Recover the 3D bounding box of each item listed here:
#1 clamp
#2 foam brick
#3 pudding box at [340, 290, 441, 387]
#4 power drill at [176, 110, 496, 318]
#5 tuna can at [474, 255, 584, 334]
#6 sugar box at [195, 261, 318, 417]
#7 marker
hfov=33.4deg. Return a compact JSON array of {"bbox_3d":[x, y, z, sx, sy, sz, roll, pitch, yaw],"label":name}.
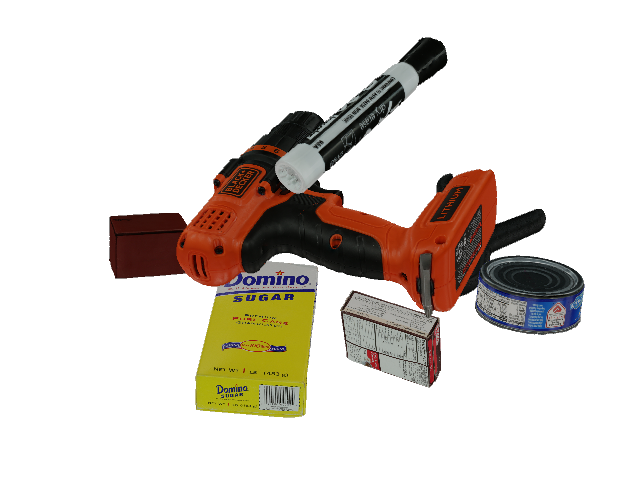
[{"bbox_3d":[0.135,-0.002,1.078,0.120,0.039,0.171,28,52,32],"label":"clamp"},{"bbox_3d":[-0.181,0.004,1.125,0.078,0.051,0.053,-4,23,-17],"label":"foam brick"},{"bbox_3d":[0.082,0.113,1.228,0.114,0.090,0.039,15,48,23],"label":"pudding box"},{"bbox_3d":[0.020,-0.024,0.723,0.188,0.057,0.184,9,41,24],"label":"power drill"},{"bbox_3d":[0.170,0.043,0.866,0.086,0.034,0.086,2,21,-1],"label":"tuna can"},{"bbox_3d":[-0.053,0.082,0.951,0.093,0.048,0.176,5,35,0],"label":"sugar box"},{"bbox_3d":[0.023,-0.064,0.521,0.020,0.020,0.121,0,36,51],"label":"marker"}]
